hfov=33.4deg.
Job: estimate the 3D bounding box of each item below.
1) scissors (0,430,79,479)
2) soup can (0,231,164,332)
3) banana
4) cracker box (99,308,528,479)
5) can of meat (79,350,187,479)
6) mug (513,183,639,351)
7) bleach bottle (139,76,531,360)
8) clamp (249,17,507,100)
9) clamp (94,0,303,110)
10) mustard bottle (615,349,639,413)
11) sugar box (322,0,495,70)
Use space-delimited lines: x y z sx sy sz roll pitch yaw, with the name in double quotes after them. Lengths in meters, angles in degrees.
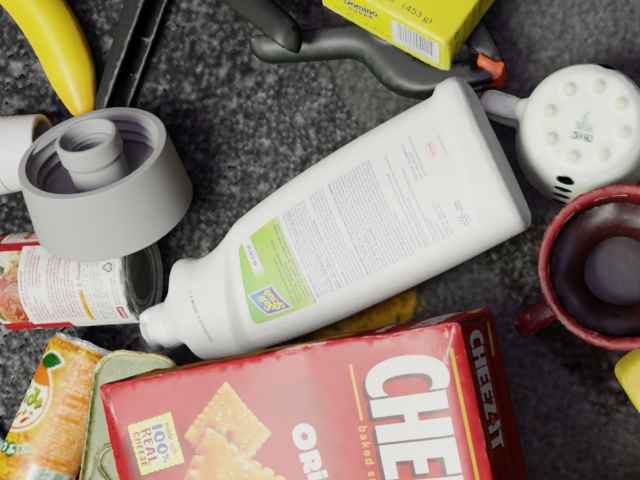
-0.208 0.142 0.752 0.202 0.016 0.096 -16 79 8 "scissors"
-0.165 0.025 0.721 0.102 0.068 0.068 -4 86 13 "soup can"
-0.220 -0.168 0.763 0.198 0.037 0.070 38 112 14 "banana"
-0.001 0.136 0.571 0.214 0.072 0.164 -13 88 24 "cracker box"
-0.111 0.125 0.690 0.057 0.084 0.102 4 82 7 "can of meat"
0.167 0.024 0.633 0.117 0.081 0.093 -35 80 9 "mug"
-0.004 0.001 0.657 0.251 0.068 0.102 -25 81 17 "bleach bottle"
0.047 -0.152 0.695 0.171 0.039 0.120 20 96 14 "clamp"
-0.092 -0.191 0.721 0.165 0.036 0.210 -10 81 27 "clamp"
0.276 0.062 0.617 0.192 0.058 0.096 -35 90 9 "mustard bottle"
0.087 -0.199 0.660 0.093 0.048 0.176 32 80 13 "sugar box"
